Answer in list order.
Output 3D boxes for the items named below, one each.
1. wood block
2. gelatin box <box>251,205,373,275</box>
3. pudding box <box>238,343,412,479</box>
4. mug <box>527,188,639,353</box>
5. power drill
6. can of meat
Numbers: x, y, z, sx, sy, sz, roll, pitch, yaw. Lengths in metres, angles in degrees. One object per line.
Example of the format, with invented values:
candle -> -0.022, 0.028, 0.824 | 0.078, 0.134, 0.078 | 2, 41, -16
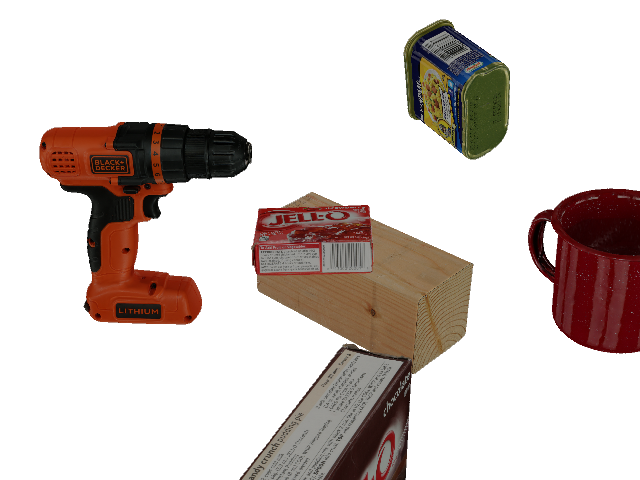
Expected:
wood block -> 0.039, 0.038, 1.072 | 0.206, 0.091, 0.090 | 26, 39, 34
gelatin box -> -0.006, -0.002, 0.809 | 0.089, 0.030, 0.073 | -1, 22, 1
pudding box -> 0.004, 0.112, 0.465 | 0.039, 0.090, 0.113 | 12, 31, 19
mug -> 0.191, 0.018, 0.728 | 0.117, 0.081, 0.093 | 24, 40, 37
power drill -> -0.149, -0.017, 0.956 | 0.184, 0.188, 0.057 | 2, 27, 6
can of meat -> 0.125, -0.135, 0.965 | 0.057, 0.102, 0.084 | -29, 49, -18
